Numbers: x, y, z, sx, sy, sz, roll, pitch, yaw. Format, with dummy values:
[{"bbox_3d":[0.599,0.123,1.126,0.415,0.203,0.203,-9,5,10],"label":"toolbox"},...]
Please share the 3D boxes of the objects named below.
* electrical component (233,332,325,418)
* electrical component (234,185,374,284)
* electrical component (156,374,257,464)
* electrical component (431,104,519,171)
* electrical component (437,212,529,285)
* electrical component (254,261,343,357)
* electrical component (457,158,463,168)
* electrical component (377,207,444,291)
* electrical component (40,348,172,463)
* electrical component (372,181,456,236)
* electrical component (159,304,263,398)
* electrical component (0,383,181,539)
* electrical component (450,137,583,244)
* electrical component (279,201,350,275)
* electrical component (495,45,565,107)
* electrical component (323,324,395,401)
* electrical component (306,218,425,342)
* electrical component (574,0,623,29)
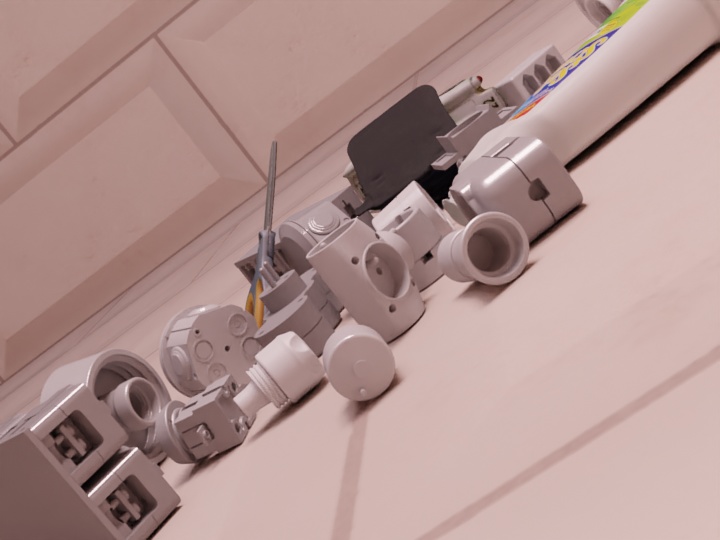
[{"bbox_3d":[-0.058,0.075,0.737,0.062,0.043,0.043,-40,10,-8],"label":"electrical component"},{"bbox_3d":[-0.053,-0.021,1.100,0.089,0.061,0.150,-43,11,-27],"label":"electrical component"},{"bbox_3d":[-0.111,0.109,0.766,0.055,0.048,0.066,-27,13,16],"label":"electrical component"},{"bbox_3d":[0.105,-0.101,0.908,0.081,0.063,0.042,-38,11,-2],"label":"electrical component"},{"bbox_3d":[0.074,-0.011,0.676,0.044,0.044,0.065,-40,6,-13],"label":"electrical component"},{"bbox_3d":[-0.057,0.025,0.870,0.052,0.073,0.138,-35,10,13],"label":"electrical component"},{"bbox_3d":[0.118,-0.103,0.958,0.061,0.035,0.035,-37,10,-7],"label":"electrical component"},{"bbox_3d":[0.037,-0.014,0.797,0.055,0.047,0.055,-36,10,7],"label":"electrical component"},{"bbox_3d":[-0.194,0.115,0.860,0.060,0.108,0.108,-26,14,25],"label":"electrical component"},{"bbox_3d":[0.043,-0.035,0.858,0.047,0.055,0.055,-40,9,9],"label":"electrical component"},{"bbox_3d":[-0.122,0.067,0.895,0.080,0.080,0.051,-44,17,-32],"label":"electrical component"},{"bbox_3d":[-0.214,0.151,0.753,0.186,0.105,0.060,-26,15,48],"label":"electrical component"},{"bbox_3d":[0.101,-0.051,0.723,0.059,0.053,0.095,-38,10,-2],"label":"electrical component"},{"bbox_3d":[-0.033,-0.018,0.968,0.051,0.080,0.080,-35,8,-21],"label":"electrical component"},{"bbox_3d":[0.172,-0.188,1.114,0.066,0.047,0.077,-41,10,-19],"label":"electrical component"},{"bbox_3d":[-0.003,0.053,0.652,0.040,0.040,0.078,-38,9,-1],"label":"electrical component"},{"bbox_3d":[0.013,-0.001,0.737,0.044,0.077,0.079,-29,13,42],"label":"electrical component"},{"bbox_3d":[0.251,-0.266,1.036,0.060,0.108,0.108,-46,11,-11],"label":"electrical component"}]
